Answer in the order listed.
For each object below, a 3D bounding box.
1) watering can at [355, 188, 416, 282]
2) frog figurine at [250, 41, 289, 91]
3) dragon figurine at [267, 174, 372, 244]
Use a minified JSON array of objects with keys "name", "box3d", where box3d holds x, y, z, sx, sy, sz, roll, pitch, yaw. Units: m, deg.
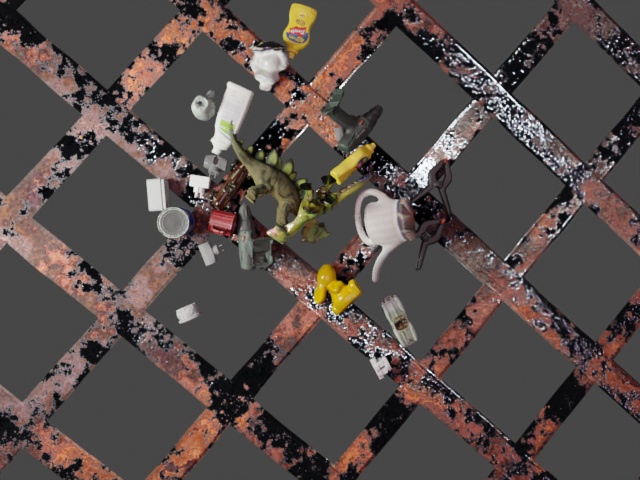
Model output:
[{"name":"watering can","box3d":[0.239,-0.021,1.841,0.223,0.105,0.345,-8,99,34]},{"name":"frog figurine","box3d":[-0.177,-0.616,1.826,0.138,0.125,0.155,-12,129,-14]},{"name":"dragon figurine","box3d":[0.005,-0.091,1.804,0.413,0.237,0.124,-18,53,-27]}]
